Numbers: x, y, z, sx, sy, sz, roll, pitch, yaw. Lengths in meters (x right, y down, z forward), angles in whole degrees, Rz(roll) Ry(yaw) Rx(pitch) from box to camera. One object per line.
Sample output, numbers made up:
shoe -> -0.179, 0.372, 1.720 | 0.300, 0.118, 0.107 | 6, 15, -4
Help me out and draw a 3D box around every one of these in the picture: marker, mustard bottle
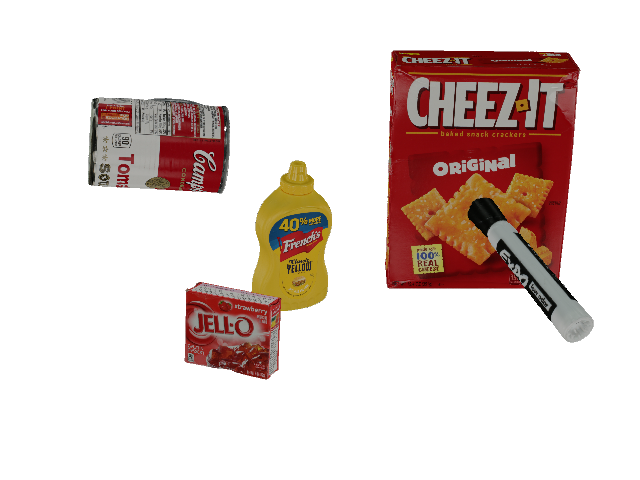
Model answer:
marker -> 0.119, 0.013, 0.624 | 0.020, 0.020, 0.121 | 0, 37, -26
mustard bottle -> -0.033, -0.008, 1.319 | 0.096, 0.192, 0.058 | -7, 29, -22

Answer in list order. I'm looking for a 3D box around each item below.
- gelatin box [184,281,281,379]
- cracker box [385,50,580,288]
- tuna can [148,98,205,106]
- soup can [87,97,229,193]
gelatin box -> -0.082, 0.083, 0.990 | 0.089, 0.073, 0.030 | 10, 18, 20
cracker box -> 0.143, -0.062, 0.980 | 0.164, 0.214, 0.072 | 1, 22, 1
tuna can -> -0.149, -0.113, 1.070 | 0.086, 0.034, 0.086 | 5, 25, -3
soup can -> -0.124, -0.073, 0.814 | 0.102, 0.068, 0.068 | 3, -1, -13
